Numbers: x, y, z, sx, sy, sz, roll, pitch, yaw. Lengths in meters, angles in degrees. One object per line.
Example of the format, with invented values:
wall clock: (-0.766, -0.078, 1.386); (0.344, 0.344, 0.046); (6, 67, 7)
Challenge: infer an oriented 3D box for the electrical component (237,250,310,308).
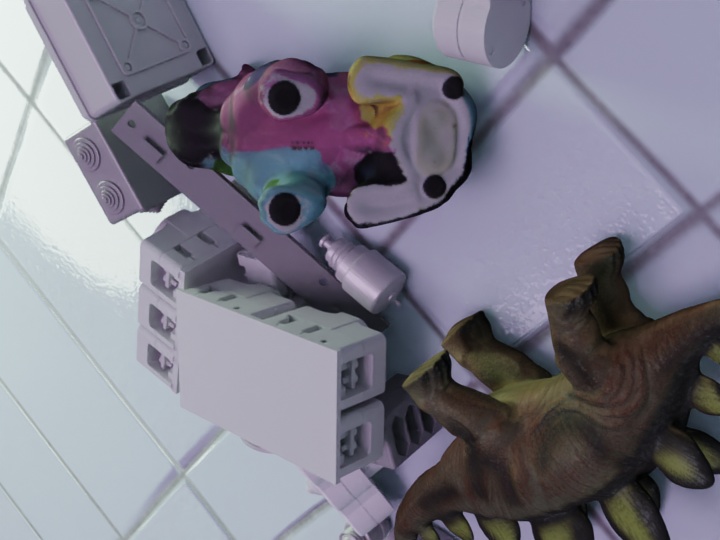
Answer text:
electrical component: (-0.073, 0.008, 0.916); (0.081, 0.042, 0.063); (11, 119, 40)

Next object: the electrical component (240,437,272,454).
electrical component: (-0.070, 0.124, 0.962); (0.080, 0.080, 0.051); (18, 122, 36)

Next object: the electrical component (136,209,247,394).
electrical component: (-0.150, 0.023, 0.964); (0.062, 0.089, 0.150); (34, 136, 24)

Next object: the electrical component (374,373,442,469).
electrical component: (0.015, 0.120, 0.884); (0.077, 0.066, 0.047); (8, 121, 43)

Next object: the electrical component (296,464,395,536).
electrical component: (-0.005, 0.167, 0.933); (0.138, 0.074, 0.052); (55, 175, -39)

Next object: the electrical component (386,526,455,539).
electrical component: (0.061, 0.271, 0.957); (0.077, 0.043, 0.079); (28, 133, 29)

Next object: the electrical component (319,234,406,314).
electrical component: (0.000, 0.000, 0.838); (0.078, 0.040, 0.040); (40, 137, 19)

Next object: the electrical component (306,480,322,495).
electrical component: (-0.034, 0.195, 1.008); (0.035, 0.035, 0.061); (51, 142, 6)

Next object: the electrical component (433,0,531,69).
electrical component: (0.085, -0.183, 0.621); (0.074, 0.052, 0.138); (21, 130, 34)

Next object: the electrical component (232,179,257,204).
electrical component: (-0.072, -0.054, 0.875); (0.065, 0.044, 0.044); (5, 119, 37)

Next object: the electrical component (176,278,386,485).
electrical component: (-0.063, 0.080, 0.851); (0.186, 0.060, 0.105); (17, 114, 41)

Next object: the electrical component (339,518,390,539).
electrical component: (-0.002, 0.245, 0.988); (0.035, 0.061, 0.035); (25, 131, 32)

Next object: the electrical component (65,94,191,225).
electrical component: (-0.193, -0.095, 0.923); (0.048, 0.100, 0.099); (-22, 99, 37)

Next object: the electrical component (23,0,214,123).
electrical component: (-0.188, -0.187, 0.848); (0.056, 0.109, 0.108); (-17, 103, 46)
